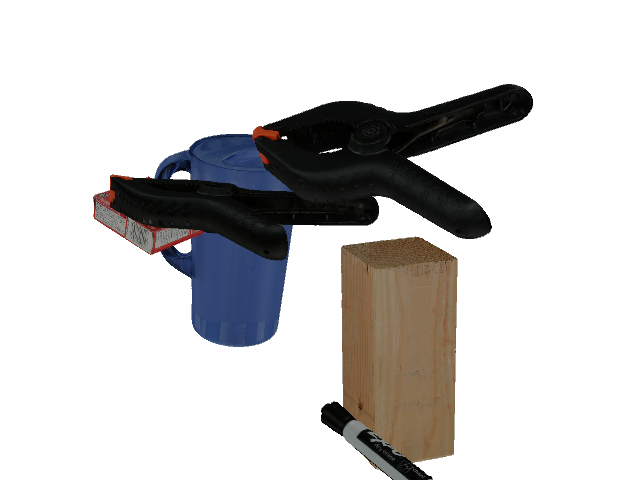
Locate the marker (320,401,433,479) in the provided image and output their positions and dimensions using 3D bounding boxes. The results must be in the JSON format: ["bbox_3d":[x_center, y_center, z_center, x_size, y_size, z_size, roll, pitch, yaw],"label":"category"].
[{"bbox_3d":[0.042,0.150,0.752,0.020,0.020,0.121,0,25,-45],"label":"marker"}]

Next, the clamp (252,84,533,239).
[{"bbox_3d":[0.037,-0.046,0.637,0.172,0.039,0.120,-4,39,20],"label":"clamp"}]

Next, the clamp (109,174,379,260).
[{"bbox_3d":[-0.077,-0.022,0.807,0.210,0.036,0.164,8,13,19],"label":"clamp"}]

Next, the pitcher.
[{"bbox_3d":[-0.107,0.001,1.283,0.149,0.243,0.144,19,26,29],"label":"pitcher"}]

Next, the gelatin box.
[{"bbox_3d":[-0.168,-0.027,1.049,0.089,0.030,0.073,30,35,31],"label":"gelatin box"}]

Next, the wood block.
[{"bbox_3d":[0.077,0.110,1.068,0.090,0.206,0.091,-7,17,-20],"label":"wood block"}]
